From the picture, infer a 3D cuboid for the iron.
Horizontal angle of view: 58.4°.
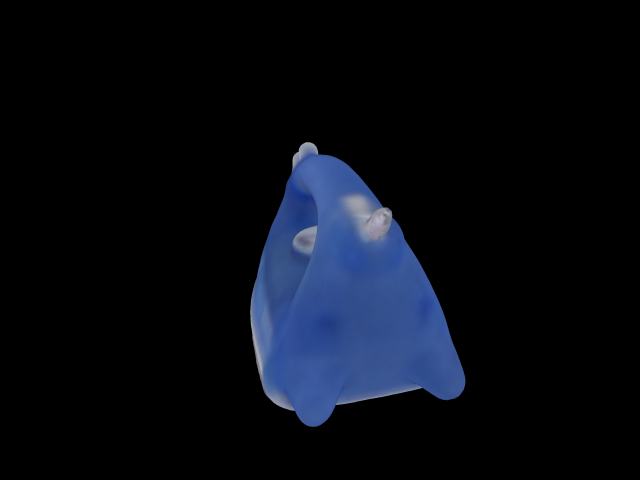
[{"bbox_3d":[0.004,0.001,0.400,0.119,0.141,0.257,-7,27,-13],"label":"iron"}]
